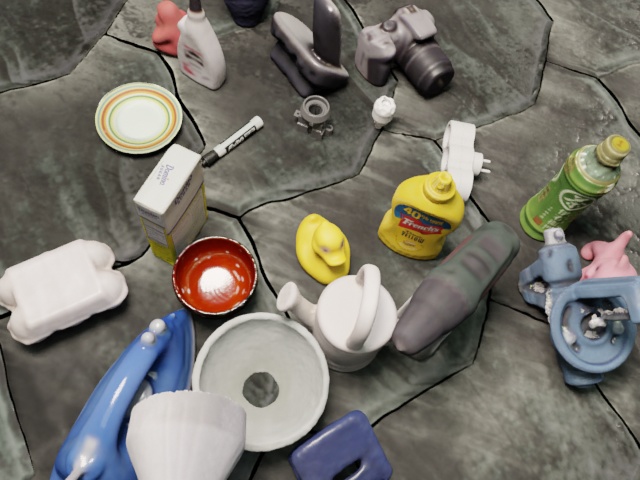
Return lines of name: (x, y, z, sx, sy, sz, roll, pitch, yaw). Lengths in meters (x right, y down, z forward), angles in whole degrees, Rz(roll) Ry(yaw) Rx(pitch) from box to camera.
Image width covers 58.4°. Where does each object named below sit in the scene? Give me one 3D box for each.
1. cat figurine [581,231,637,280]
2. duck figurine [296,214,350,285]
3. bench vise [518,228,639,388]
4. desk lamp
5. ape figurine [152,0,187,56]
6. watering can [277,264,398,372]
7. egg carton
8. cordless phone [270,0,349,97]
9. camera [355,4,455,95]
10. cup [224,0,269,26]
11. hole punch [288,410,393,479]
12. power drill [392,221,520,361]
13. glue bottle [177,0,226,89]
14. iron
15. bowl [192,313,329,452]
cat figurine: (0.417, 0.043, 0.820, 0.067, 0.118, 0.128, 29, 66, 7)
duck figurine: (0.007, 0.003, 0.805, 0.077, 0.086, 0.104, -20, 70, -15)
bench vise: (0.339, 0.075, 0.739, 0.122, 0.220, 0.207, -26, 71, -17)
desk lamp: (-0.138, 0.275, 0.595, 0.118, 0.213, 0.203, 2, 66, -6)
ape figurine: (-0.240, -0.349, 0.929, 0.078, 0.092, 0.076, -38, 75, -20)
watering can: (0.036, 0.095, 0.707, 0.173, 0.194, 0.101, -7, 67, -10)
egg carton: (-0.333, 0.065, 0.744, 0.150, 0.069, 0.107, -26, 71, -17)
cordless phone: (-0.013, -0.332, 0.898, 0.094, 0.185, 0.147, -35, 74, -20)
camera: (0.152, -0.311, 0.955, 0.143, 0.101, 0.136, -27, 72, -17)
cup: (-0.128, -0.424, 0.975, 0.092, 0.095, 0.117, -7, 67, -10)
hole punch: (0.028, 0.270, 0.685, 0.109, 0.091, 0.101, -29, 72, -18)
power drill: (0.152, 0.081, 0.720, 0.075, 0.208, 0.230, 42, 68, 12)
glue bottle: (-0.185, -0.307, 0.872, 0.078, 0.173, 0.037, 27, 66, 6)
iron: (-0.218, 0.176, 0.669, 0.118, 0.141, 0.258, 20, 65, 2)
bowl: (-0.074, 0.181, 0.721, 0.167, 0.075, 0.167, 3, 66, -6)
